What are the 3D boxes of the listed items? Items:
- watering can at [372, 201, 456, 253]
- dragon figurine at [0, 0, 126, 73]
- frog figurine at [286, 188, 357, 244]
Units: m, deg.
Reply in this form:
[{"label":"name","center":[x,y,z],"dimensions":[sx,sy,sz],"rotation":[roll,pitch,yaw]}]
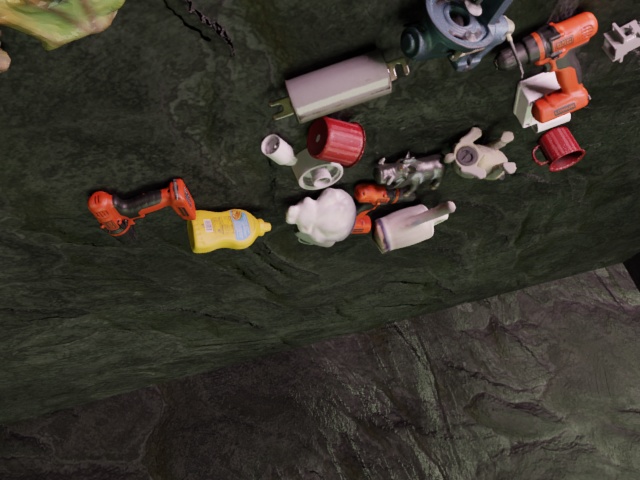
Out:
[{"label":"watering can","center":[0.252,-0.044,1.431],"dimensions":[0.224,0.105,0.345],"rotation":[-19,173,1]},{"label":"dragon figurine","center":[-0.315,-0.297,0.551],"dimensions":[0.407,0.123,0.243],"rotation":[-25,173,22]},{"label":"frog figurine","center":[0.004,-0.063,1.243],"dimensions":[0.159,0.125,0.135],"rotation":[11,112,-32]}]
